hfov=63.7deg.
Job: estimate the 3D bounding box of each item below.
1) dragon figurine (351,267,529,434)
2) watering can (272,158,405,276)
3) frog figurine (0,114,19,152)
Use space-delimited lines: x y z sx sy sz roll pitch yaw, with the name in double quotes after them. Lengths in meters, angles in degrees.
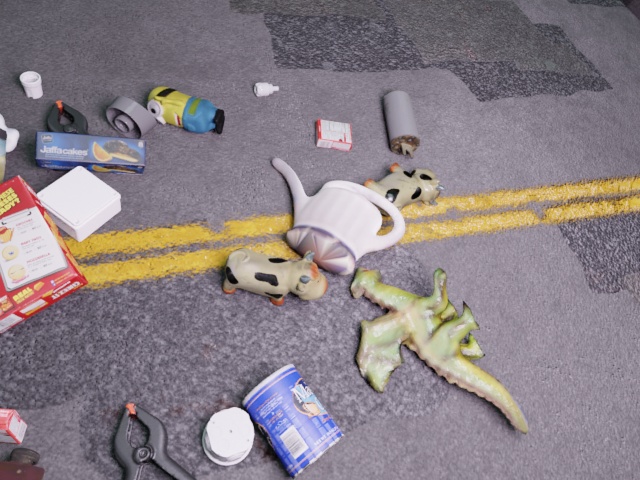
0.187 0.207 0.974 0.244 0.119 0.418 -22 61 -9 "dragon figurine"
0.003 -0.055 1.092 0.349 0.101 0.229 23 52 17 "watering can"
-0.680 -0.208 0.990 0.159 0.122 0.138 31 85 -4 "frog figurine"
